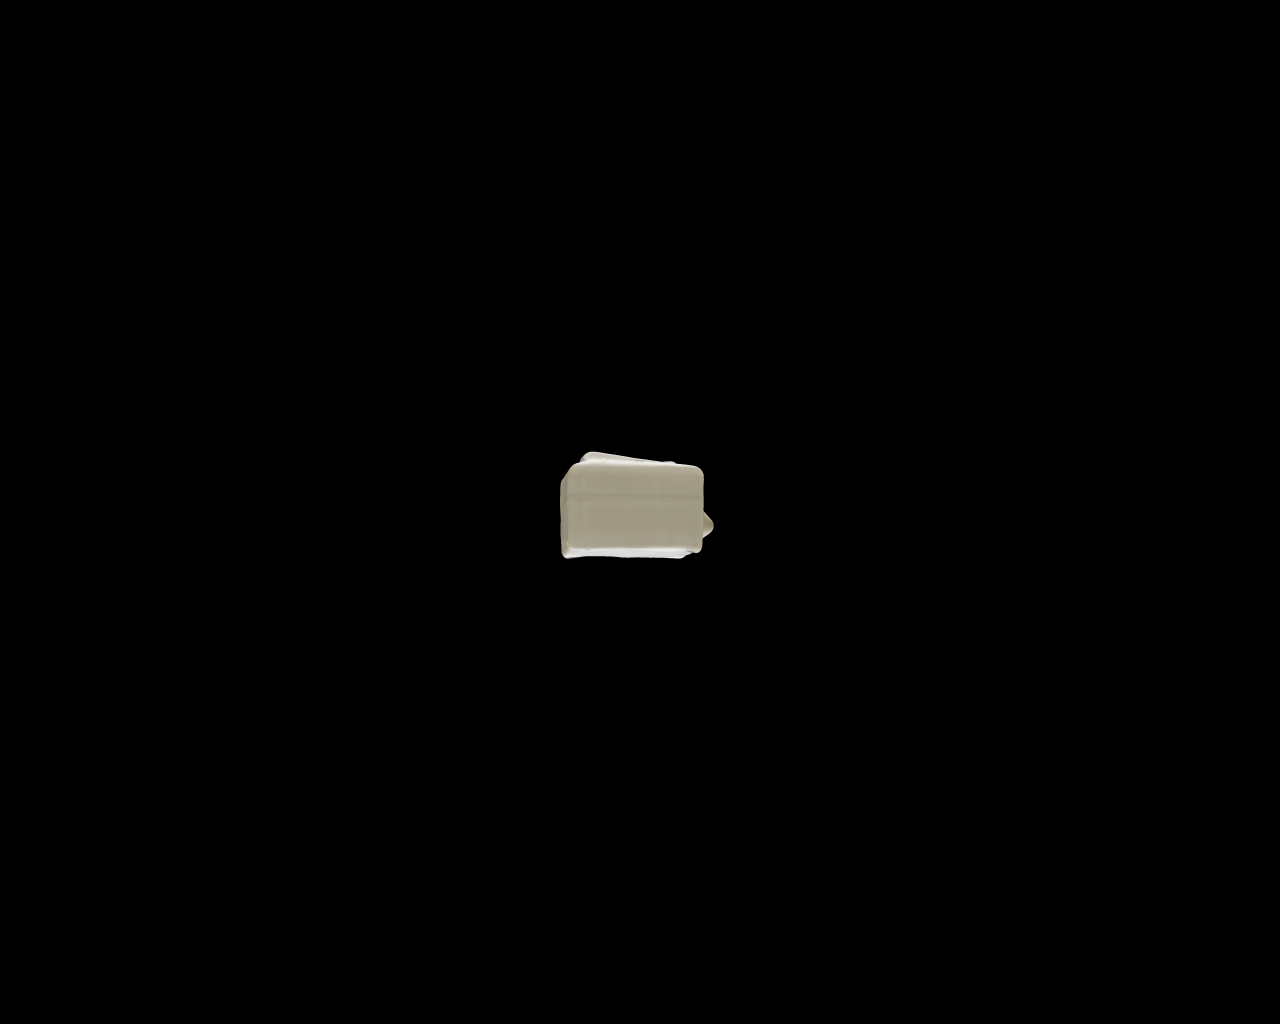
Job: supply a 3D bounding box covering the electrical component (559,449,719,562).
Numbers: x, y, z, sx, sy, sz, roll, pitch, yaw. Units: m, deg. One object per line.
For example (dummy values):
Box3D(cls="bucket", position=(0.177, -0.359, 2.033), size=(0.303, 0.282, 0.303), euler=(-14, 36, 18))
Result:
Box3D(cls="electrical component", position=(0.001, -0.003, 0.650), size=(0.096, 0.061, 0.061), euler=(1, -7, -9))
